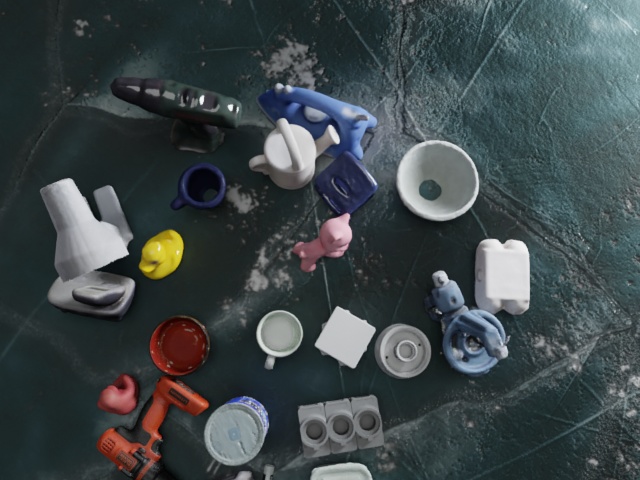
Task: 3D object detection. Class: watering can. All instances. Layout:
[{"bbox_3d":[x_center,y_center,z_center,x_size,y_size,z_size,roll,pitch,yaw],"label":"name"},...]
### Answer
[{"bbox_3d":[-0.051,-0.176,1.107,0.173,0.194,0.101,-41,83,-8],"label":"watering can"}]

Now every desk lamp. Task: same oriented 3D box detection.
[{"bbox_3d":[-0.428,-0.018,1.053,0.118,0.213,0.203,-25,81,-6],"label":"desk lamp"}]

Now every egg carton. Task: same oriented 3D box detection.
[{"bbox_3d":[0.361,0.073,1.141,0.107,0.069,0.150,2,79,-2],"label":"egg carton"}]

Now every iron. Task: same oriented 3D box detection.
[{"bbox_3d":[-0.015,-0.261,1.151,0.258,0.141,0.119,22,79,2],"label":"iron"}]

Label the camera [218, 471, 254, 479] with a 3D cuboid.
[{"bbox_3d":[-0.173,0.506,1.023,0.143,0.101,0.137,-19,81,-6],"label":"camera"}]

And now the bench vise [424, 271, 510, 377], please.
[{"bbox_3d":[0.259,0.160,1.044,0.121,0.219,0.207,-43,84,-9],"label":"bench vise"}]

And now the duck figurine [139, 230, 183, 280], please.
[{"bbox_3d":[-0.314,0.024,1.114,0.077,0.086,0.105,32,80,4],"label":"duck figurine"}]

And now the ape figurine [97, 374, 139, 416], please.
[{"bbox_3d":[-0.378,0.290,1.059,0.078,0.092,0.076,-23,81,-6],"label":"ape figurine"}]

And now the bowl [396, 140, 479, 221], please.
[{"bbox_3d":[0.231,-0.113,1.167,0.167,0.074,0.167,0,79,-2],"label":"bowl"}]

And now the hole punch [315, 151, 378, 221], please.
[{"bbox_3d":[0.052,-0.106,1.151,0.101,0.091,0.108,-40,83,-8],"label":"hole punch"}]

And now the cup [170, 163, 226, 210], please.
[{"bbox_3d":[-0.237,-0.088,1.134,0.118,0.095,0.091,-37,83,-8],"label":"cup"}]

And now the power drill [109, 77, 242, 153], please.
[{"bbox_3d":[-0.262,-0.240,1.103,0.229,0.208,0.076,7,79,-1],"label":"power drill"}]

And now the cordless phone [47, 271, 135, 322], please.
[{"bbox_3d":[-0.432,0.094,1.046,0.147,0.185,0.094,7,79,-1],"label":"cordless phone"}]

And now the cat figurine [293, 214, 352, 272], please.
[{"bbox_3d":[0.010,0.004,1.115,0.128,0.117,0.067,-29,82,-7],"label":"cat figurine"}]
